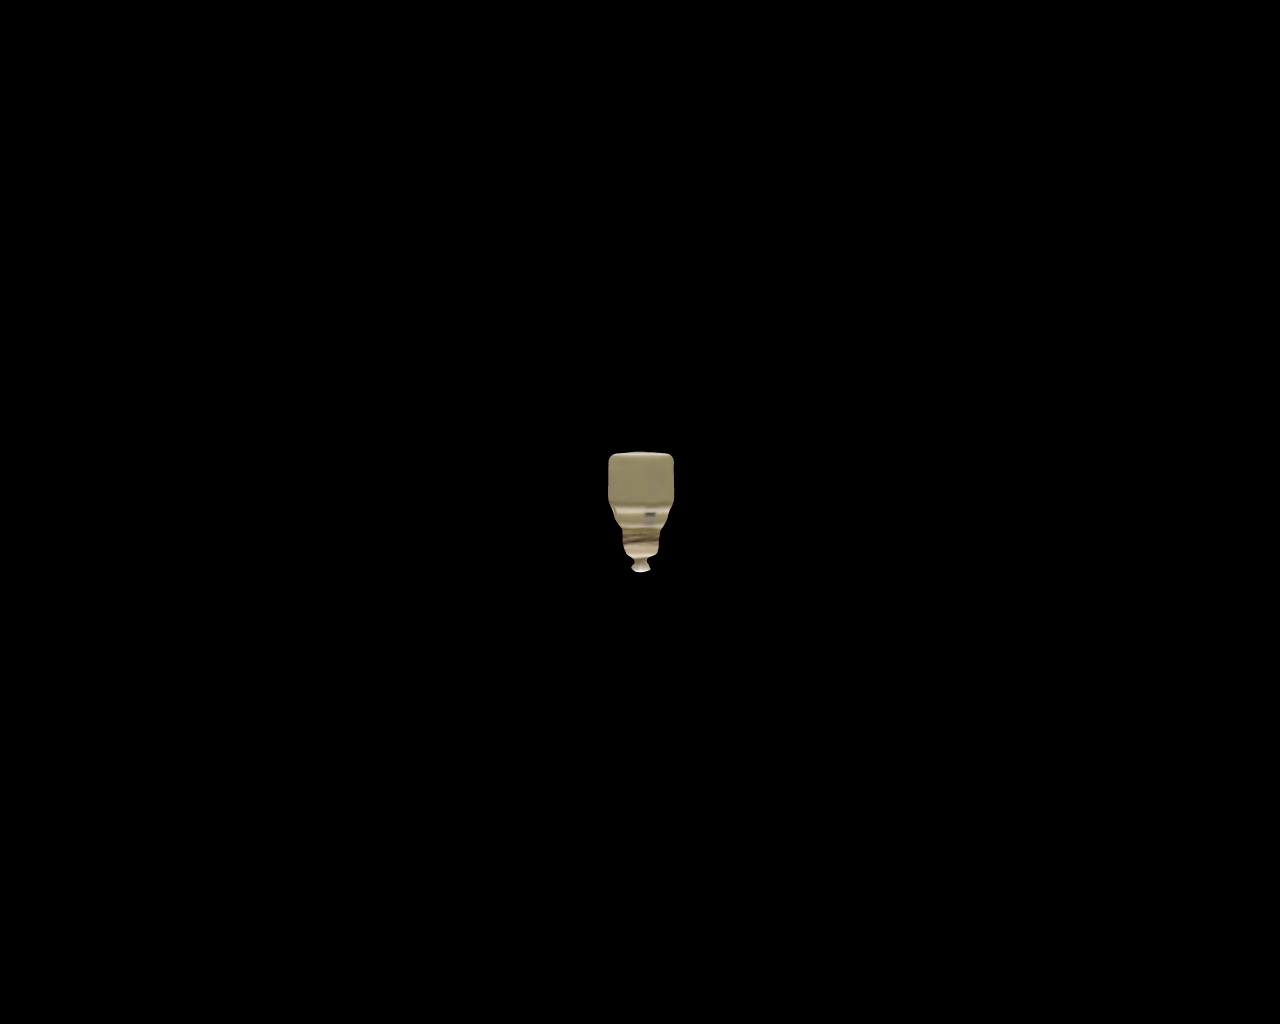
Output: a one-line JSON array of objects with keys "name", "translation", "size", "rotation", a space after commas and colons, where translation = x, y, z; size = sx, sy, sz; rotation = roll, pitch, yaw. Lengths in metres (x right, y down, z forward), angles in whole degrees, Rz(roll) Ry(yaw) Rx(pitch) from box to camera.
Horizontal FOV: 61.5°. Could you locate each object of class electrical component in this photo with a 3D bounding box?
[{"name": "electrical component", "translation": [0.001, -0.003, 0.650], "size": [0.040, 0.078, 0.040], "rotation": [0, 2, 0]}]
